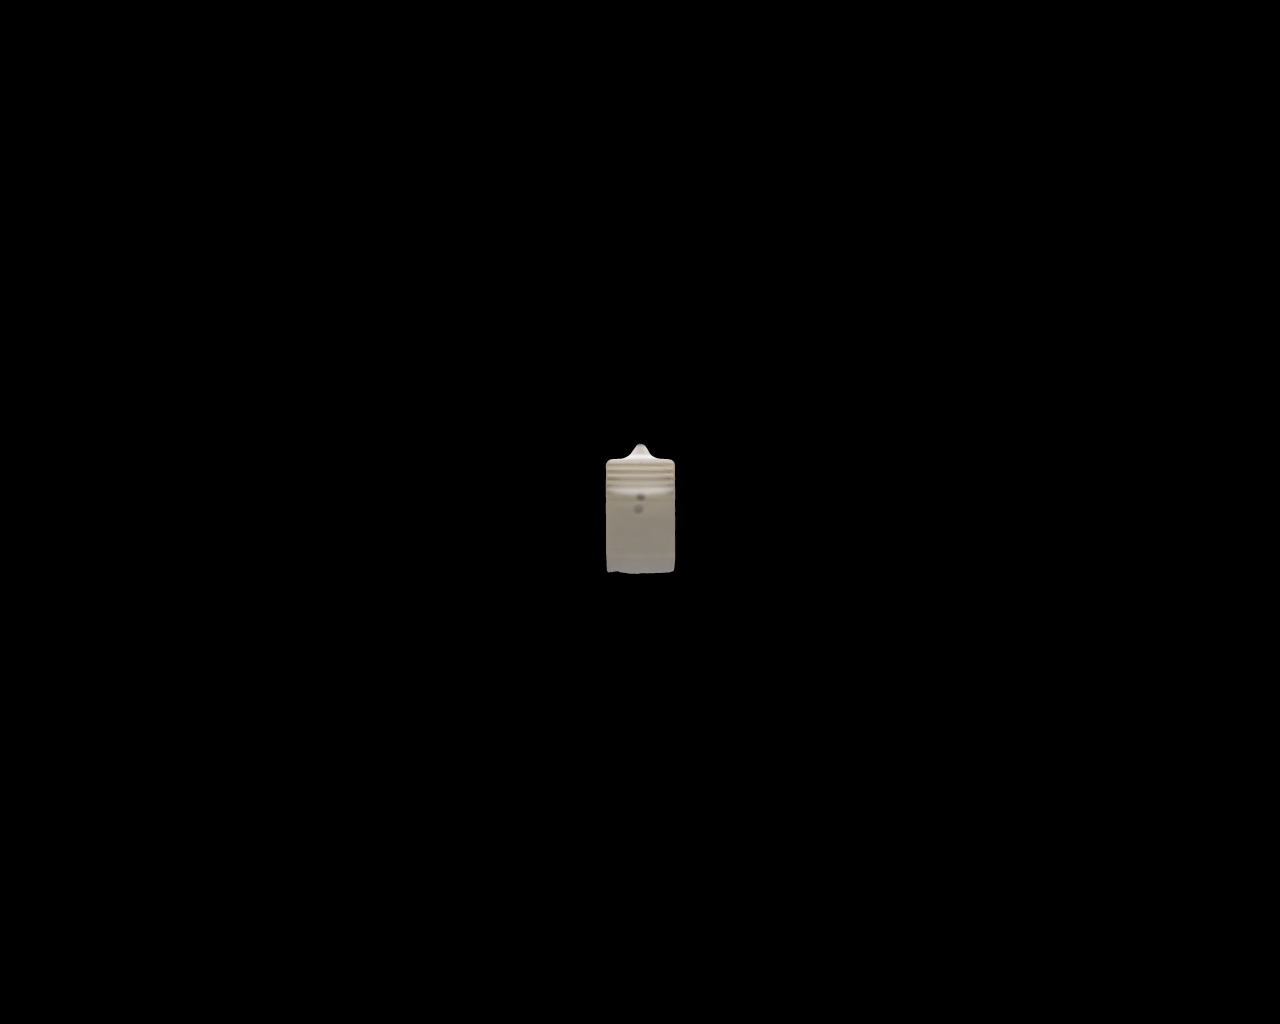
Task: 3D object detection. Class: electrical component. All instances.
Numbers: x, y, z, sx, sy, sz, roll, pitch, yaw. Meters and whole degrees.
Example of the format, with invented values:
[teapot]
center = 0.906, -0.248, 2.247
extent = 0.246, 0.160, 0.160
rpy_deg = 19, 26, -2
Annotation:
[electrical component]
center = 0.001, -0.003, 0.650
extent = 0.043, 0.081, 0.043
rpy_deg = 0, 0, 0
